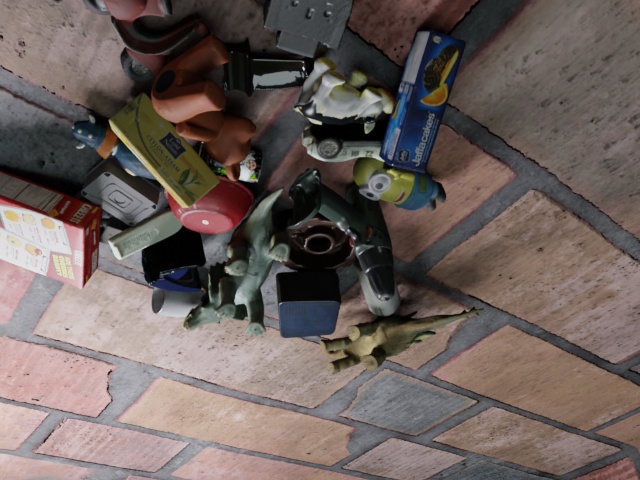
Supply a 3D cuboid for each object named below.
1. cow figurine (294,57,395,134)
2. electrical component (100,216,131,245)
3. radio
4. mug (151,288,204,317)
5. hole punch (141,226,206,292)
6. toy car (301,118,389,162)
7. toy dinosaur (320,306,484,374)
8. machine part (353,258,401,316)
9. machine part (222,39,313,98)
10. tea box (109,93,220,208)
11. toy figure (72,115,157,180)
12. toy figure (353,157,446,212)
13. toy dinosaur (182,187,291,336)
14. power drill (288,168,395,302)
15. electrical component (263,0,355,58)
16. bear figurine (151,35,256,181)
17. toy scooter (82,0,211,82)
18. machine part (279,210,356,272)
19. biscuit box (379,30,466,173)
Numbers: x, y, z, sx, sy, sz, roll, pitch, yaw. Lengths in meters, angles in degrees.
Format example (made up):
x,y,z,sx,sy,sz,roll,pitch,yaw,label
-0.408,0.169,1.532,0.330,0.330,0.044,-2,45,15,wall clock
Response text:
x,y,z,sx,sy,sz,roll,pitch,yaw,label
0.044,-0.209,0.832,0.167,0.068,0.098,9,131,-40,cow figurine
-0.386,-0.018,1.013,0.102,0.045,0.078,18,140,-25,electrical component
-0.027,0.144,1.172,0.131,0.073,0.229,-3,153,-4,radio
-0.304,0.135,1.164,0.107,0.081,0.109,14,128,-33,mug
-0.283,0.040,1.036,0.116,0.142,0.092,-6,142,-17,hole punch
0.069,-0.166,0.896,0.202,0.073,0.056,-1,135,-6,toy car
0.154,0.221,1.233,0.198,0.105,0.471,-13,173,-38,toy dinosaur
0.127,0.090,1.170,0.079,0.079,0.242,-15,135,9,machine part
-0.079,-0.256,0.812,0.139,0.039,0.084,2,131,-7,machine part
-0.239,-0.132,0.827,0.068,0.098,0.169,-44,107,-11,tea box
-0.326,-0.150,0.878,0.154,0.064,0.058,27,165,-25,toy figure
0.140,-0.103,0.970,0.180,0.089,0.082,11,121,-29,toy figure
-0.138,0.036,1.030,0.131,0.192,0.404,15,119,-25,toy dinosaur
0.046,-0.023,0.923,0.207,0.232,0.086,22,137,-31,power drill
-0.015,-0.322,0.736,0.115,0.058,0.134,11,133,-15,electrical component
-0.147,-0.180,0.794,0.132,0.120,0.195,-15,148,28,bear figurine
-0.227,-0.302,0.719,0.135,0.075,0.183,-11,140,6,toy scooter
-0.002,-0.003,1.072,0.179,0.056,0.179,-3,137,-3,machine part
0.153,-0.207,0.815,0.063,0.059,0.202,10,107,-17,biscuit box
